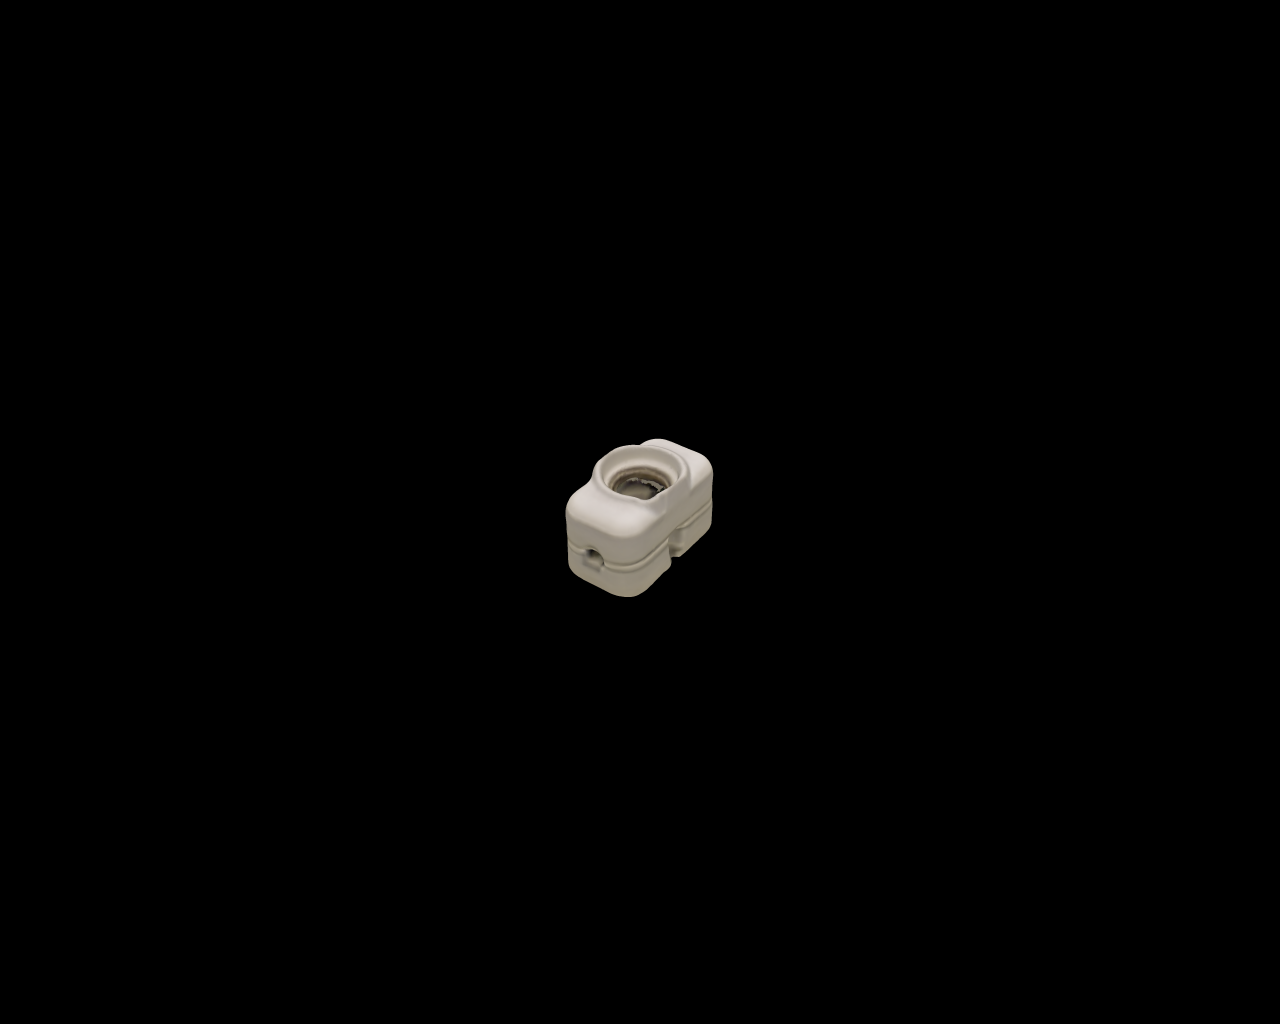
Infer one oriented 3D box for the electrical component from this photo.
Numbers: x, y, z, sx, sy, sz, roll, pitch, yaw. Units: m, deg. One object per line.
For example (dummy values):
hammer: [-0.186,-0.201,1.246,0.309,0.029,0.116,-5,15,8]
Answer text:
electrical component: [0.001,-0.003,0.650,0.054,0.059,0.095,25,45,28]
